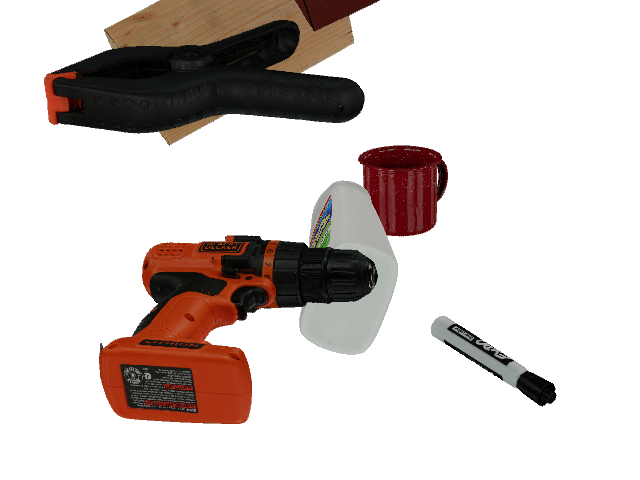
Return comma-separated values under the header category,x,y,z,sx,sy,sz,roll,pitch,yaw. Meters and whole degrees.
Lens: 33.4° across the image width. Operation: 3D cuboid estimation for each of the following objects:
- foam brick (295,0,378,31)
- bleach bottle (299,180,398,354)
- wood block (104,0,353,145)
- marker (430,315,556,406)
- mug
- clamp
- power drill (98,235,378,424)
category,x,y,z,sx,sy,sz,roll,pitch,yaw
foam brick,0.013,-0.206,0.808,0.078,0.053,0.051,-27,-30,-2
bleach bottle,0.019,0.009,0.997,0.068,0.103,0.251,19,16,-9
wood block,-0.083,-0.191,1.003,0.206,0.090,0.091,-31,-37,-11
marker,0.130,0.091,0.807,0.020,0.020,0.121,0,22,-40
mug,0.099,-0.058,1.206,0.117,0.081,0.093,-19,27,-37
clamp,-0.070,-0.095,0.613,0.171,0.039,0.120,-3,25,-12
power drill,-0.062,0.056,0.763,0.184,0.057,0.187,-1,25,14
